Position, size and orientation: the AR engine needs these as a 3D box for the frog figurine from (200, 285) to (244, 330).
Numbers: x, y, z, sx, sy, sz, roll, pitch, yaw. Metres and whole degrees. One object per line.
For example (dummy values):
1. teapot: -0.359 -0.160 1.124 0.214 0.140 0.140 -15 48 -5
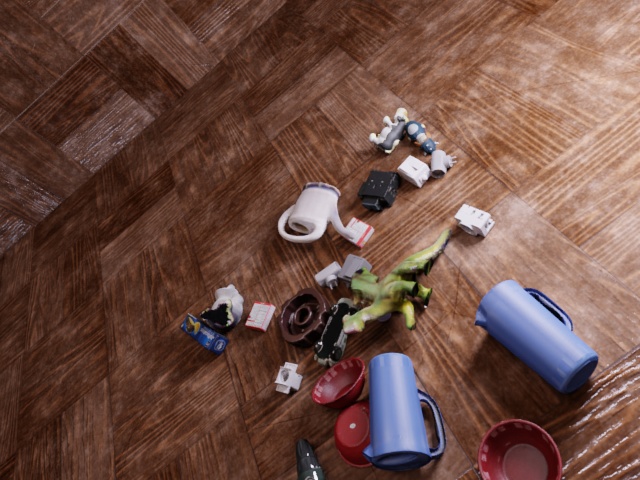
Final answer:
1. frog figurine: -0.318 0.228 1.742 0.136 0.122 0.161 -47 6 11

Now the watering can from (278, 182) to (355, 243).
1. watering can: 0.005 -0.086 1.708 0.347 0.102 0.228 2 59 40

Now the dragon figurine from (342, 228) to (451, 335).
1. dragon figurine: 0.187 0.107 1.404 0.243 0.120 0.418 6 45 36
